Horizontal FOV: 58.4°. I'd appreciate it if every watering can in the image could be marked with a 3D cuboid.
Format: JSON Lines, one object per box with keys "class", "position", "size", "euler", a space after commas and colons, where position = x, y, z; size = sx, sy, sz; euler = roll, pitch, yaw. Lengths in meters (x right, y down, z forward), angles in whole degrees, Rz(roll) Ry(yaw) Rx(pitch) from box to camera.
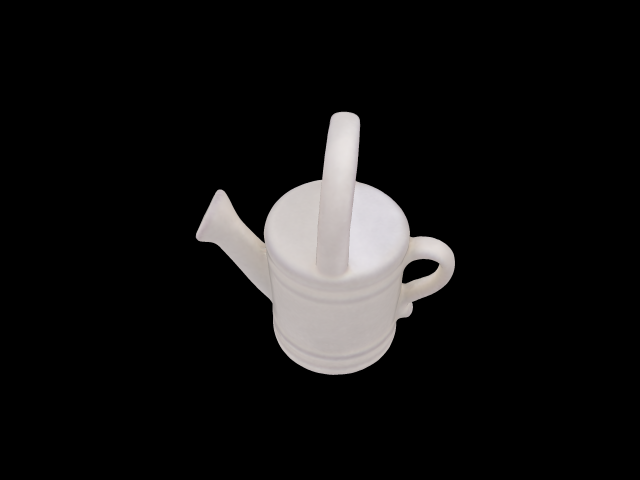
{"class": "watering can", "position": [0.003, 0.003, 0.398], "size": [0.173, 0.194, 0.100], "euler": [-10, 48, -9]}
